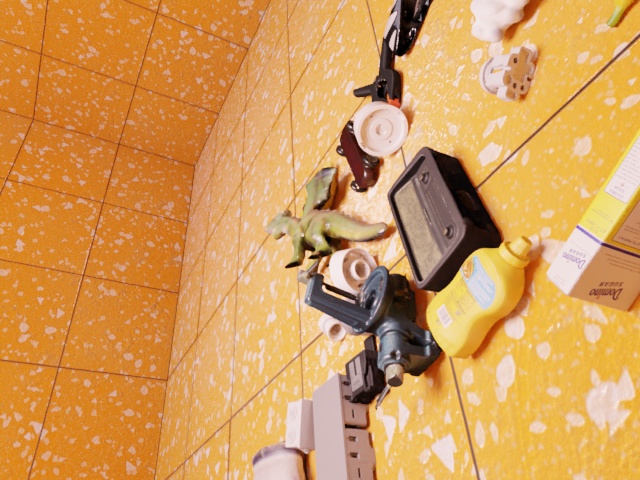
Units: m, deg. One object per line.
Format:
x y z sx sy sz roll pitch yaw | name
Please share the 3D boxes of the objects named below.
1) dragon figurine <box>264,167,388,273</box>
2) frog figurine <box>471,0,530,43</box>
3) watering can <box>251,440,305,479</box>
0.004 -0.059 1.177 0.405 0.121 0.247 -25 59 44 | dragon figurine
0.280 -0.402 0.809 0.157 0.122 0.140 -51 50 21 | frog figurine
-0.065 0.509 1.015 0.340 0.103 0.230 -54 30 40 | watering can
